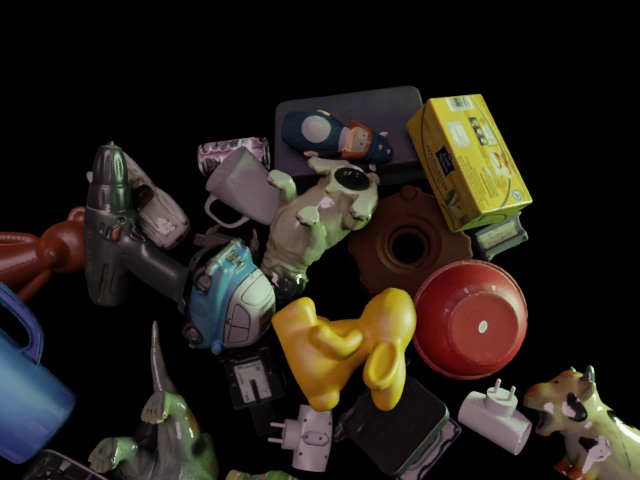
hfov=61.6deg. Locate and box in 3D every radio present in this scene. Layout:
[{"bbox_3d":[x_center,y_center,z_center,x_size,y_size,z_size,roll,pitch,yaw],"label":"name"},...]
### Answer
[{"bbox_3d":[0.046,-0.149,0.808,0.230,0.073,0.131,-6,71,3],"label":"radio"}]

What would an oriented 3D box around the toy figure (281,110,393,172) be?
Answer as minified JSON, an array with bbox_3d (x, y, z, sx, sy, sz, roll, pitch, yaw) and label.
[{"bbox_3d":[0.025,-0.137,0.740,0.155,0.058,0.064,15,114,9],"label":"toy figure"}]

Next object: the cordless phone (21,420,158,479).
[{"bbox_3d":[-0.285,0.291,0.696,0.146,0.088,0.184,31,68,-2],"label":"cordless phone"}]

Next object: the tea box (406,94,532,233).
[{"bbox_3d":[0.196,-0.104,0.719,0.098,0.068,0.169,-11,74,-26],"label":"tea box"}]

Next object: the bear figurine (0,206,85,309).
[{"bbox_3d":[-0.418,0.033,0.778,0.196,0.132,0.120,-16,101,5],"label":"bear figurine"}]

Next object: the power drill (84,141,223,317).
[{"bbox_3d":[-0.236,0.004,0.734,0.207,0.086,0.231,21,109,11],"label":"power drill"}]

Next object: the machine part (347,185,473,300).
[{"bbox_3d":[0.124,0.012,0.756,0.179,0.056,0.179,-2,73,7],"label":"machine part"}]

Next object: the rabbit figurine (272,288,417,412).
[{"bbox_3d":[0.046,0.125,0.668,0.173,0.121,0.162,-27,48,-3],"label":"rabbit figurine"}]

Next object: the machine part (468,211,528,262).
[{"bbox_3d":[0.232,-0.043,0.772,0.084,0.039,0.139,-31,73,5],"label":"machine part"}]

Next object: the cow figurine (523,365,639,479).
[{"bbox_3d":[0.339,0.236,0.644,0.195,0.085,0.127,30,78,12],"label":"cow figurine"}]

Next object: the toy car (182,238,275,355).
[{"bbox_3d":[-0.109,0.082,0.703,0.103,0.161,0.109,26,36,12],"label":"toy car"}]

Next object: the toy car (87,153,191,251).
[{"bbox_3d":[-0.280,-0.064,0.825,0.202,0.056,0.073,42,81,16],"label":"toy car"}]

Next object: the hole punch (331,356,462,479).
[{"bbox_3d":[0.103,0.236,0.680,0.142,0.092,0.116,-47,43,-7],"label":"hole punch"}]

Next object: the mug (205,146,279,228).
[{"bbox_3d":[-0.106,-0.062,0.779,0.107,0.081,0.109,40,81,-25],"label":"mug"}]

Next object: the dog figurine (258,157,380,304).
[{"bbox_3d":[-0.005,-0.004,0.740,0.172,0.190,0.121,-8,49,-22],"label":"dog figurine"}]

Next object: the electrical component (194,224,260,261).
[{"bbox_3d":[-0.135,0.018,0.792,0.102,0.045,0.078,9,102,12],"label":"electrical component"}]

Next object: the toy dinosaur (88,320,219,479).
[{"bbox_3d":[-0.180,0.317,0.652,0.131,0.192,0.405,-7,55,22],"label":"toy dinosaur"}]

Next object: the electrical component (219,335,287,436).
[{"bbox_3d":[-0.082,0.195,0.720,0.075,0.048,0.119,-19,100,2],"label":"electrical component"}]
